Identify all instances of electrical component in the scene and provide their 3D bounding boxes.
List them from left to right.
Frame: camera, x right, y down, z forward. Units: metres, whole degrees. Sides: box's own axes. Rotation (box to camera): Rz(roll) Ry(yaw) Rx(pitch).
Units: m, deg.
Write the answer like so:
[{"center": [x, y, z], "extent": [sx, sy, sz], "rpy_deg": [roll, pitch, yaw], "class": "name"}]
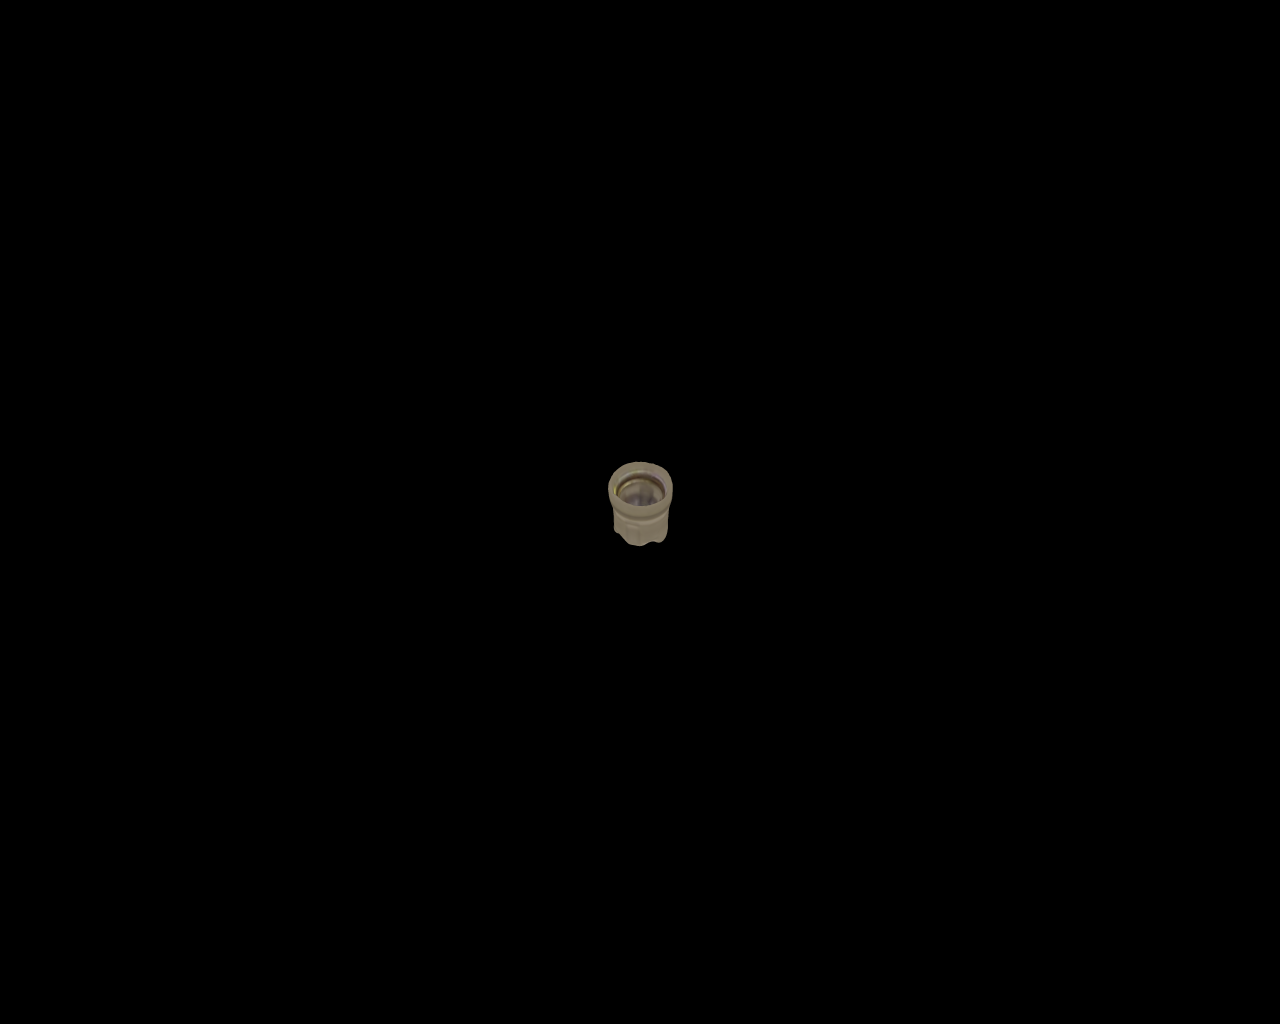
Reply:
[{"center": [0.001, -0.003, 0.650], "extent": [0.040, 0.040, 0.046], "rpy_deg": [0, -40, 0], "class": "electrical component"}]
